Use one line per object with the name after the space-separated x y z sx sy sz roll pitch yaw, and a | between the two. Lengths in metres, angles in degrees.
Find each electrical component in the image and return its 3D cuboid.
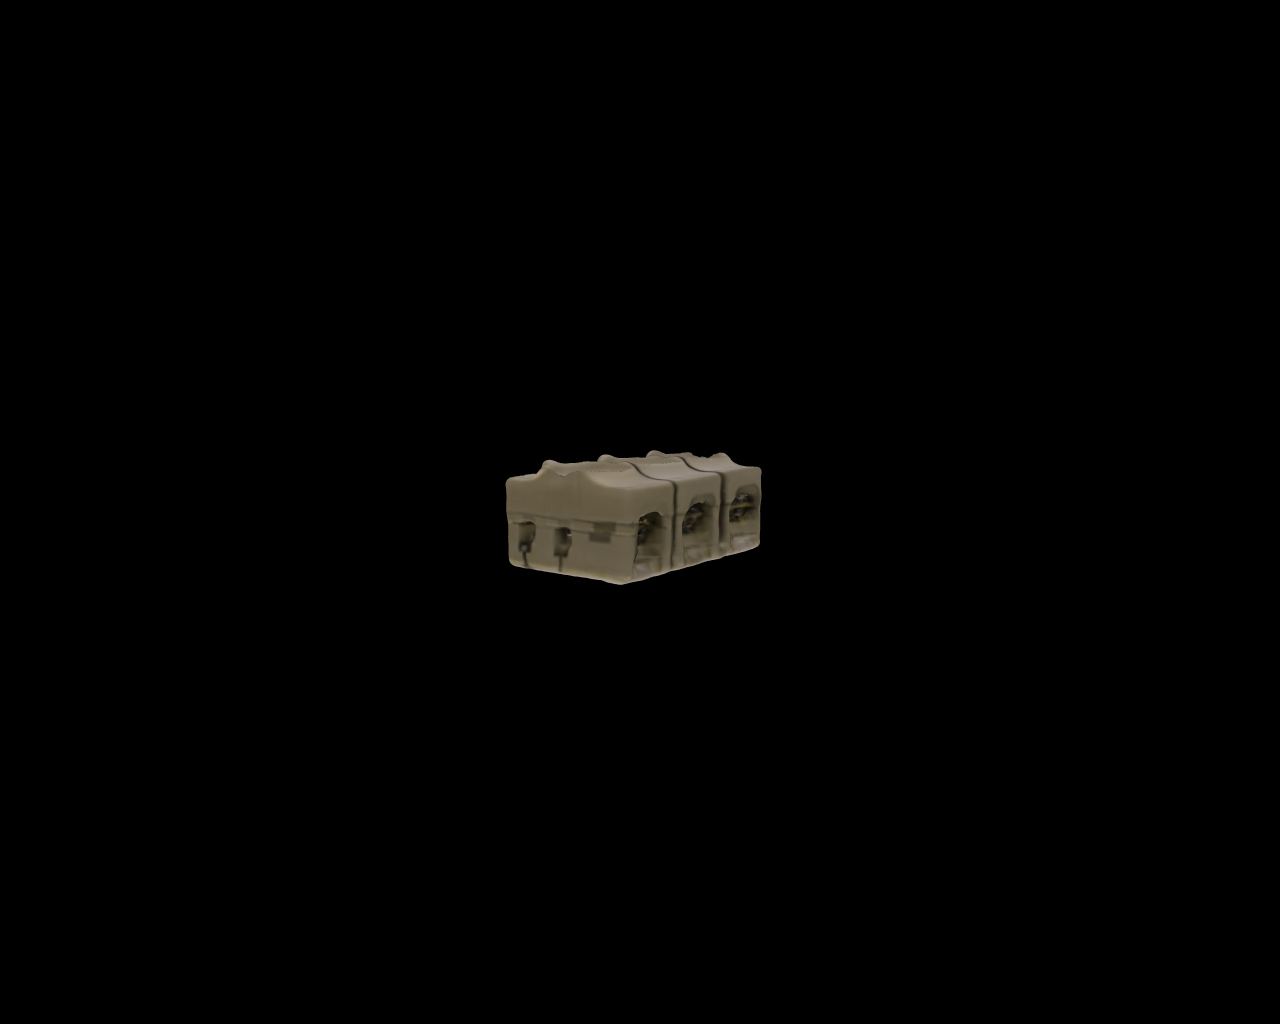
0.001 -0.003 0.650 0.089 0.061 0.150 5 9 35 | electrical component
